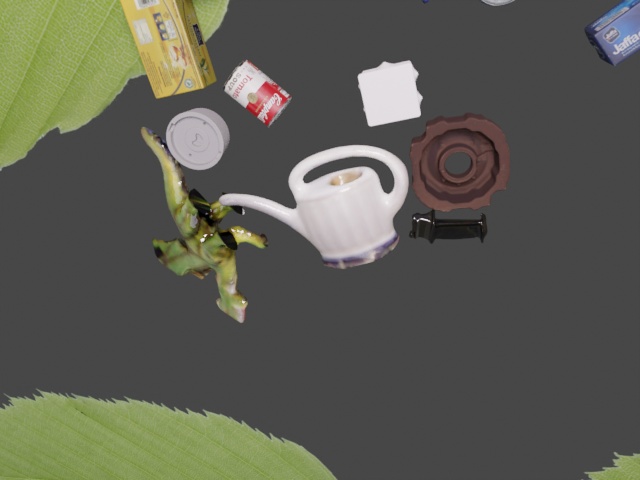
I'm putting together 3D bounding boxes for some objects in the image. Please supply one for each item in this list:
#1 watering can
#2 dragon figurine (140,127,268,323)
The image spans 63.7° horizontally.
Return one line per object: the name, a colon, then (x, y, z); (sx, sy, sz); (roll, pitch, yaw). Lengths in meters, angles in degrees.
watering can: (0.003, -0.048, 0.948); (0.346, 0.106, 0.221); (-16, 112, 18)
dragon figurine: (-0.264, -0.008, 1.033); (0.239, 0.124, 0.409); (-36, 96, 33)
